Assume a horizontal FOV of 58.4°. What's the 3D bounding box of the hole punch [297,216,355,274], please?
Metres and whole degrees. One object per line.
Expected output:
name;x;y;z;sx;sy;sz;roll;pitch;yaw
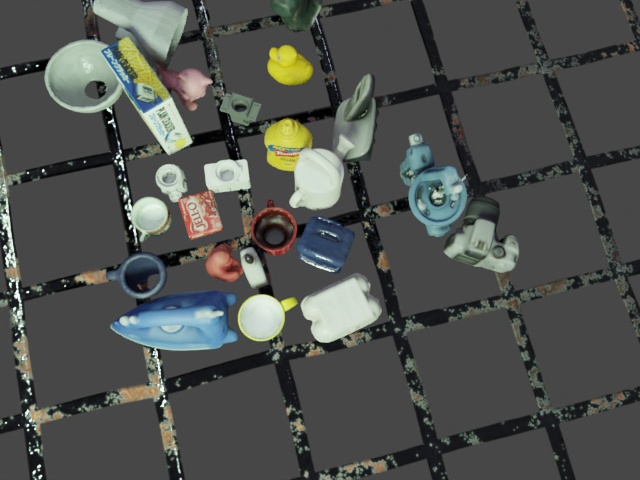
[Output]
hole punch;0.011;0.004;1.177;0.108;0.091;0.101;20;77;2

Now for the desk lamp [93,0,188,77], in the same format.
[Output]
desk lamp;-0.370;-0.430;1.194;0.203;0.213;0.118;19;77;2

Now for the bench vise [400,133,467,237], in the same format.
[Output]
bench vise;0.218;-0.121;1.147;0.121;0.220;0.207;-34;81;-9

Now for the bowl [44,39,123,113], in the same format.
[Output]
bowl;-0.497;-0.342;1.241;0.167;0.075;0.167;1;77;-2

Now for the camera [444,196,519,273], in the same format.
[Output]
camera;0.347;-0.016;1.190;0.143;0.101;0.137;18;77;2

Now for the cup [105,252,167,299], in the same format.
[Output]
cup;-0.357;0.077;1.143;0.118;0.095;0.092;-1;77;-2

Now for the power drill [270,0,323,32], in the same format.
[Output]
power drill;-0.037;-0.562;1.240;0.075;0.208;0.230;23;78;3

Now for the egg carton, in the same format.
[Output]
egg carton;0.044;0.139;1.159;0.150;0.069;0.107;-26;80;-8

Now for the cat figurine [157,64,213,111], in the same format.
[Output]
cat figurine;-0.292;-0.339;1.226;0.127;0.118;0.067;28;78;4

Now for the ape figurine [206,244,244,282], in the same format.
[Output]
ape figurine;-0.197;0.044;1.159;0.076;0.092;0.078;-3;78;-3

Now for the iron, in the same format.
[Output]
iron;-0.293;0.155;1.105;0.258;0.141;0.118;-4;78;-3

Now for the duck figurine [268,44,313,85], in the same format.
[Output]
duck figurine;-0.066;-0.394;1.264;0.104;0.086;0.077;18;77;2

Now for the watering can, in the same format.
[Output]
watering can;0.001;-0.140;1.155;0.101;0.194;0.173;19;77;2

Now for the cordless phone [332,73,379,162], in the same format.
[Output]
cordless phone;0.078;-0.250;1.188;0.094;0.185;0.147;5;77;-1

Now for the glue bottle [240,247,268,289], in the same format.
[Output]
glue bottle;-0.133;0.048;1.119;0.037;0.173;0.078;-21;79;-6
